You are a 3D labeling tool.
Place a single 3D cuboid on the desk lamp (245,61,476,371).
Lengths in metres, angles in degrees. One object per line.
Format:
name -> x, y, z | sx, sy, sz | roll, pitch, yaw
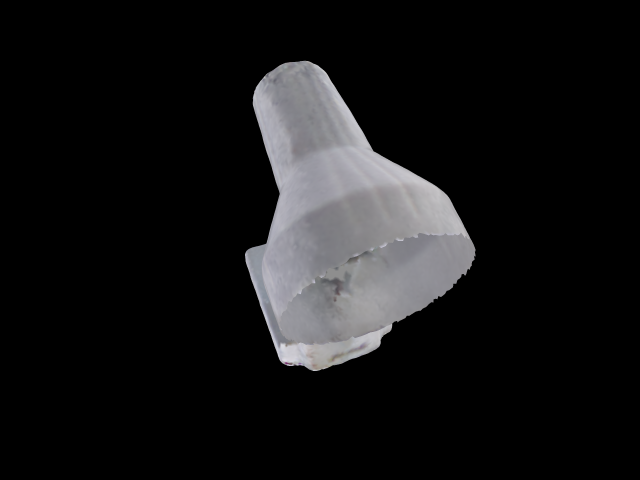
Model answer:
desk lamp -> 0.004, 0.001, 0.400 | 0.118, 0.214, 0.202 | -15, 46, -15
